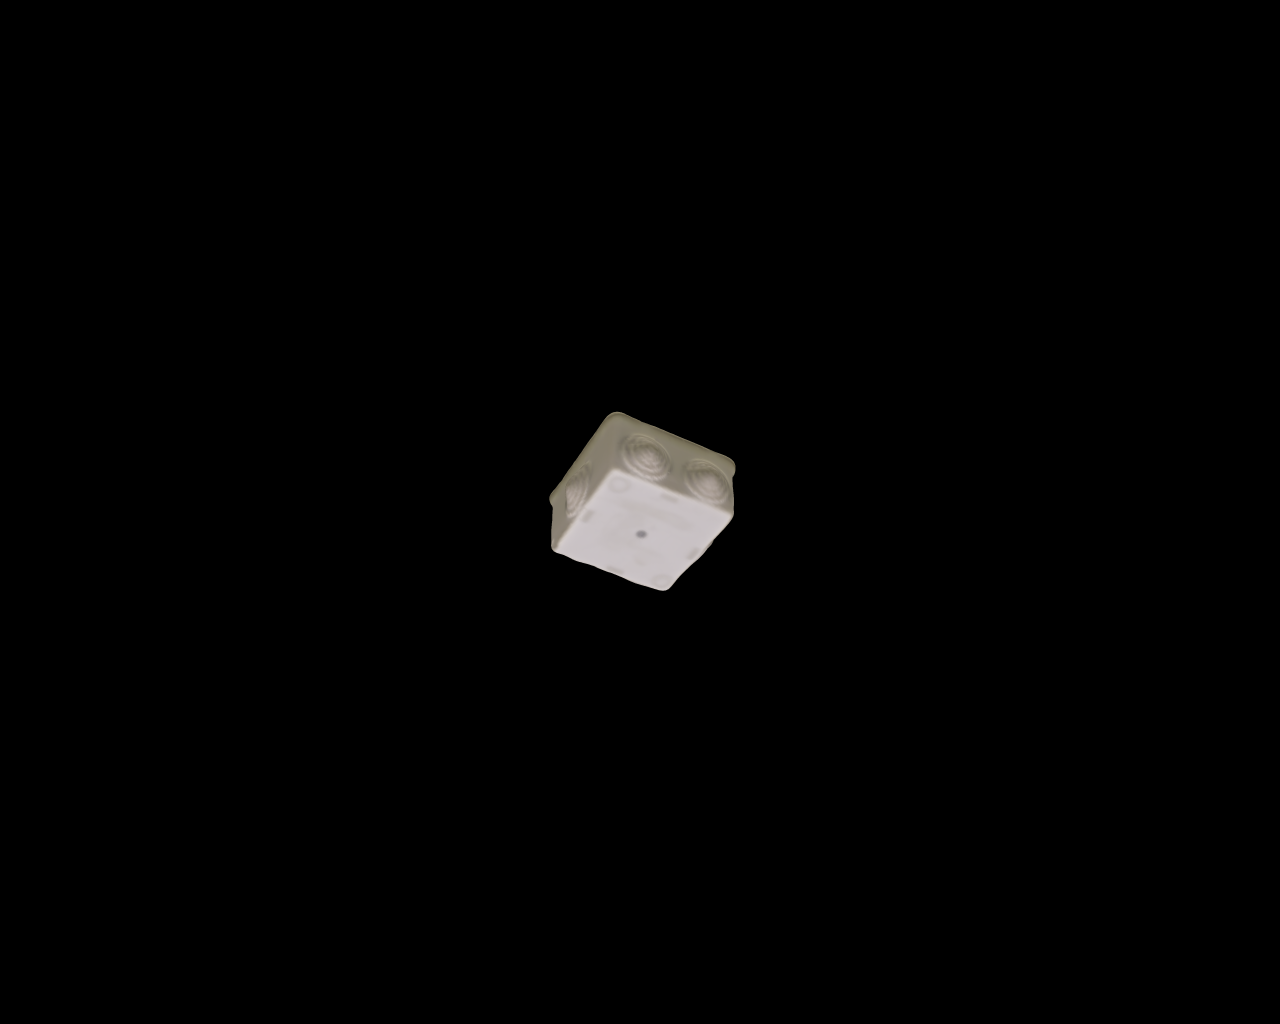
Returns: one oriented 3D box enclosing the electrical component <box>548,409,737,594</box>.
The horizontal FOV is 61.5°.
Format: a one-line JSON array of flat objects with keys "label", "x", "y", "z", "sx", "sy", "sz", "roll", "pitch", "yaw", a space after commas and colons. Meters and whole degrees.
[{"label": "electrical component", "x": 0.001, "y": -0.003, "z": 0.650, "sx": 0.100, "sy": 0.048, "sz": 0.099, "roll": 22, "pitch": -48, "yaw": -21}]
